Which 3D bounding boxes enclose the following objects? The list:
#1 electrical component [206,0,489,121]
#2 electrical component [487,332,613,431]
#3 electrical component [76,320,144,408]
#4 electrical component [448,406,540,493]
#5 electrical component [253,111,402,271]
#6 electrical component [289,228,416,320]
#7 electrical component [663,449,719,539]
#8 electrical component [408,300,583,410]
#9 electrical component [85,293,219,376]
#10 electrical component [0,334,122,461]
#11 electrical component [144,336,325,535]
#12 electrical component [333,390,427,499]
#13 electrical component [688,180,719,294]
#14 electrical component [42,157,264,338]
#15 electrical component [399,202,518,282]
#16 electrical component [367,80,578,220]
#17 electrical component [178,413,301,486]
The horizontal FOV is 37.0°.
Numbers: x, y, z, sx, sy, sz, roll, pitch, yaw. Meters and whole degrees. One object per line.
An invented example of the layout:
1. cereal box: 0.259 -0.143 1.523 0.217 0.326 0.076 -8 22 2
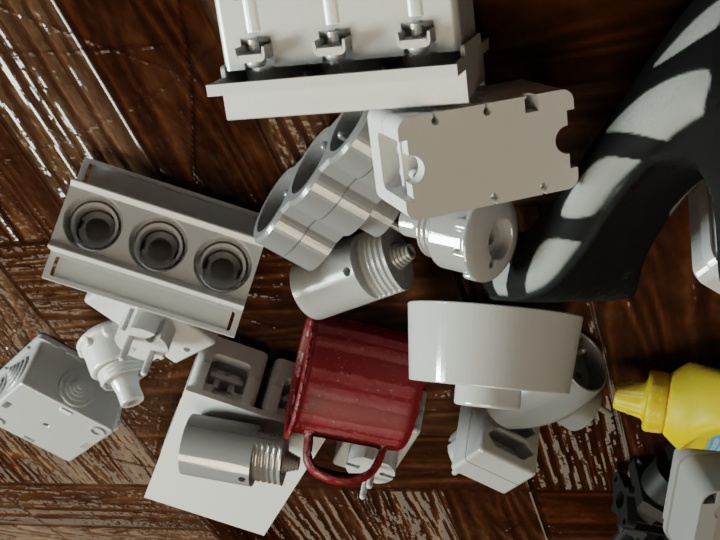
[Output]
1. electrical component: -0.006 -0.112 0.522 0.121 0.078 0.063 -1 110 18
2. electrical component: 0.138 0.084 0.734 0.079 0.044 0.077 33 138 -22
3. electrical component: -0.177 0.070 0.791 0.048 0.062 0.048 -23 159 -9
4. electrical component: 0.090 0.126 0.782 0.047 0.065 0.076 27 139 -15
5. electrical component: 0.002 -0.043 0.616 0.074 0.052 0.138 29 138 -18
6. electrical component: 0.000 0.000 0.675 0.081 0.043 0.043 -20 130 34
7. electrical component: 0.274 0.162 0.744 0.113 0.057 0.078 -2 117 -5
8. electrical component: 0.081 0.054 0.663 0.108 0.060 0.108 5 175 0
9. electrical component: -0.144 0.037 0.735 0.047 0.075 0.083 -26 127 38
10. electrical component: -0.246 0.106 0.871 0.100 0.048 0.100 33 137 -23
11. electrical component: -0.096 0.131 0.846 0.105 0.060 0.186 20 141 -7
12. electrical component: 0.011 0.135 0.807 0.047 0.075 0.083 18 141 -5
13. electrical component: 0.234 -0.012 0.566 0.113 0.078 0.057 28 136 -16
14. electrical component: -0.125 -0.012 0.676 0.121 0.078 0.063 18 170 -5
15. electrical component: 0.050 -0.022 0.573 0.062 0.048 0.048 14 148 39
16. electrical component: 0.054 -0.062 0.534 0.089 0.056 0.050 -12 109 -14
17. electrical component: -0.082 0.129 0.755 0.081 0.043 0.043 9 141 6
